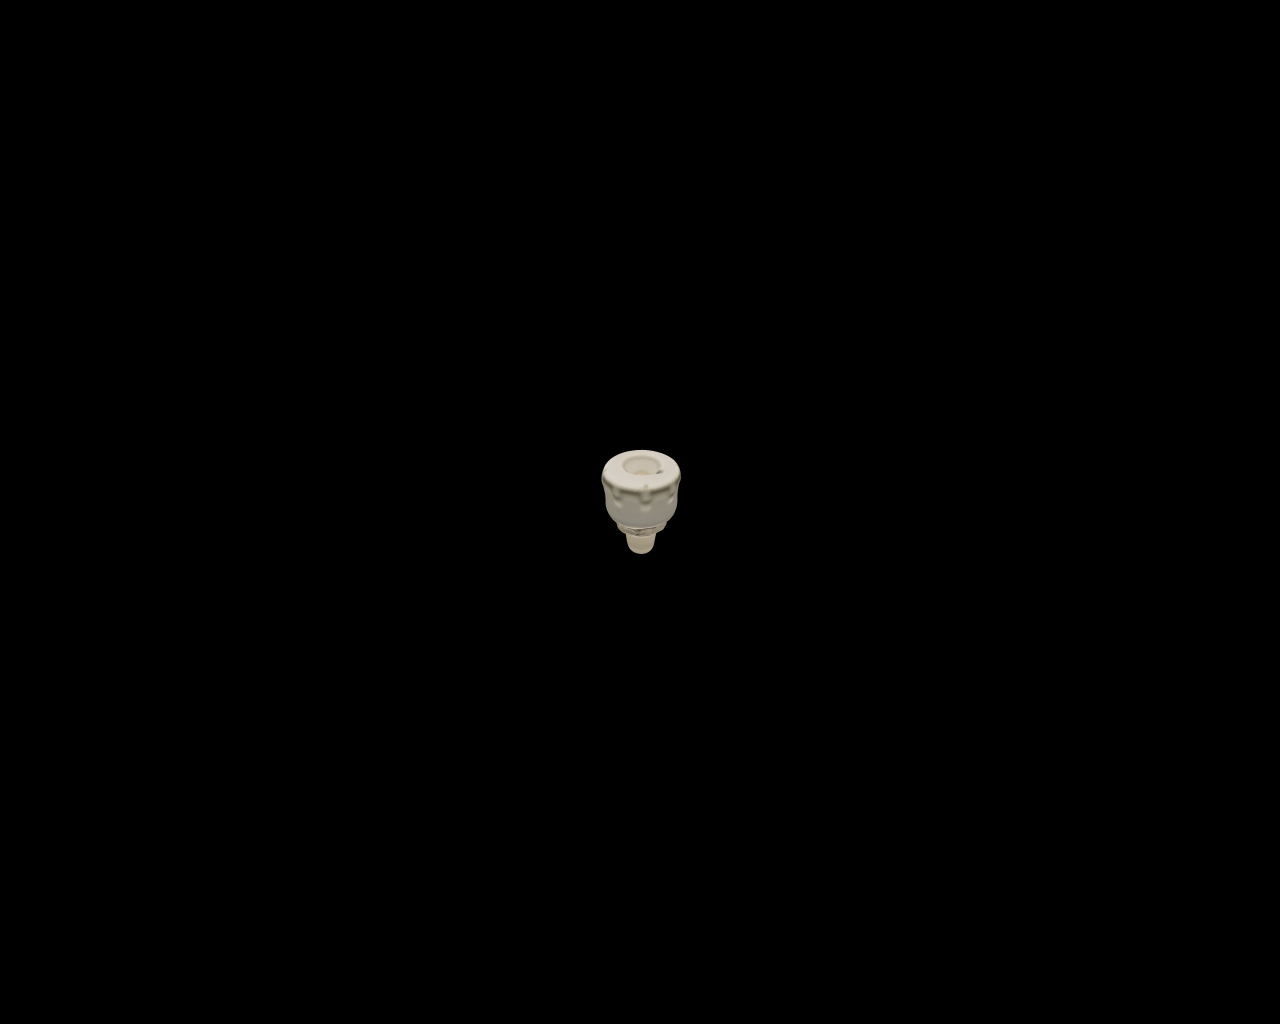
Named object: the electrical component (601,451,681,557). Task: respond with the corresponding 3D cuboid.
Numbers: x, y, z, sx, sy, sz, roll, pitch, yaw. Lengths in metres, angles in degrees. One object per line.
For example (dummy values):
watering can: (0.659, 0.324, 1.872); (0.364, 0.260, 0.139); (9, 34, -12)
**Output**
electrical component: (0.001, -0.003, 0.650); (0.048, 0.062, 0.048); (0, 32, 0)
